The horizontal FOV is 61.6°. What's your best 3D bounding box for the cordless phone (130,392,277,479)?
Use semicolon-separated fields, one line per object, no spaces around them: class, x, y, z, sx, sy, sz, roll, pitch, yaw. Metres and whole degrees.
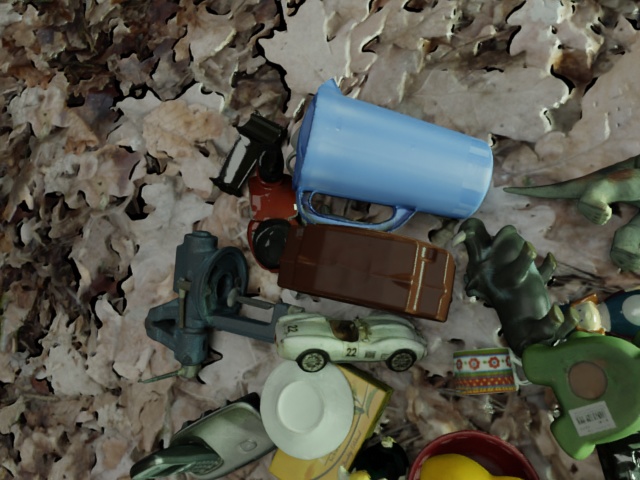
cordless phone;-0.148;0.263;0.703;0.147;0.184;0.089;-30;68;10

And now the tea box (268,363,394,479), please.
tea box;0.017;0.252;0.716;0.098;0.068;0.169;24;88;20

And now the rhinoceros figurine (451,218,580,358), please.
rhinoceros figurine;0.236;0.051;0.671;0.112;0.073;0.190;-41;57;35

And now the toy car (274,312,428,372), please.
toy car;0.042;0.129;0.696;0.202;0.074;0.056;2;114;-11

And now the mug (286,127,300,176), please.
mug;0.010;-0.119;0.784;0.109;0.080;0.107;-39;80;-2

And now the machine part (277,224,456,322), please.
machine part;0.063;0.042;0.672;0.202;0.201;0.087;11;83;19

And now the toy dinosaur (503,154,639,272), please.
toy dinosaur;0.444;-0.043;0.624;0.405;0.131;0.192;33;67;29

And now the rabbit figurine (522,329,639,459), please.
rabbit figurine;0.322;0.144;0.588;0.159;0.170;0.121;-40;59;25

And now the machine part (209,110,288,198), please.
machine part;-0.114;-0.133;0.847;0.084;0.039;0.139;35;89;15

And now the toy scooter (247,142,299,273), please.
toy scooter;-0.072;-0.048;0.785;0.075;0.135;0.183;-4;96;-10

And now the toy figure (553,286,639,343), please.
toy figure;0.354;0.092;0.654;0.155;0.057;0.064;-8;39;17

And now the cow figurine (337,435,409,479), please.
cow figurine;0.064;0.291;0.642;0.068;0.167;0.098;11;84;24

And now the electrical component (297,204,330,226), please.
electrical component;-0.002;-0.002;0.796;0.063;0.021;0.094;-17;74;13

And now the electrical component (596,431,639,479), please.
electrical component;0.366;0.234;0.579;0.115;0.134;0.058;-13;78;16

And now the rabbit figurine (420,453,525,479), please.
rabbit figurine;0.174;0.311;0.578;0.162;0.121;0.173;-27;55;8

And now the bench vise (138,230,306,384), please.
bench vise;-0.136;0.105;0.767;0.241;0.128;0.223;9;85;22
